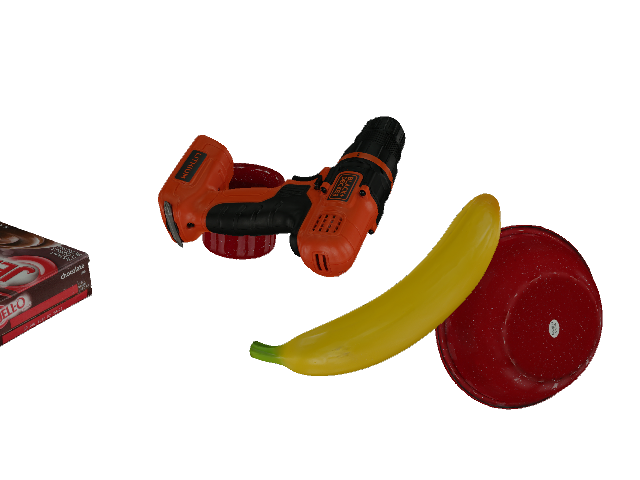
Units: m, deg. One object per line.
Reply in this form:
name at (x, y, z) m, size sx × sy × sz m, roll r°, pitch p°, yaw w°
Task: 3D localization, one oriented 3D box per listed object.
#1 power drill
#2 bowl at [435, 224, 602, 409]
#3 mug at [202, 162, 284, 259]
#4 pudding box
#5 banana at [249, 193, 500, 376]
power drill at (-0.031, -0.050, 0.920) m, size 0.188 × 0.057 × 0.184 m, roll 4°, pitch 42°, yaw 23°
bowl at (0.180, 0.069, 0.897) m, size 0.161 × 0.162 × 0.055 m, roll 0°, pitch 6°, yaw -21°
mug at (-0.086, -0.036, 1.182) m, size 0.093 × 0.081 × 0.117 m, roll 8°, pitch 25°, yaw 7°
pudding box at (-0.231, 0.027, 0.744) m, size 0.114 × 0.039 × 0.089 m, roll 15°, pitch 30°, yaw 32°
banana at (0.052, 0.033, 0.676) m, size 0.197 × 0.037 × 0.070 m, roll -31°, pitch 52°, yaw -17°
